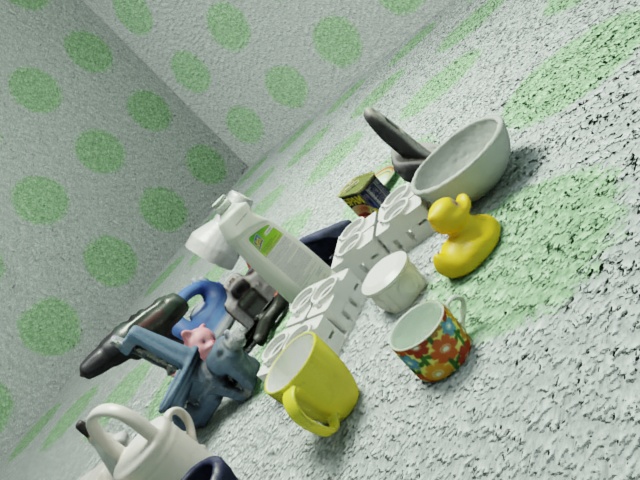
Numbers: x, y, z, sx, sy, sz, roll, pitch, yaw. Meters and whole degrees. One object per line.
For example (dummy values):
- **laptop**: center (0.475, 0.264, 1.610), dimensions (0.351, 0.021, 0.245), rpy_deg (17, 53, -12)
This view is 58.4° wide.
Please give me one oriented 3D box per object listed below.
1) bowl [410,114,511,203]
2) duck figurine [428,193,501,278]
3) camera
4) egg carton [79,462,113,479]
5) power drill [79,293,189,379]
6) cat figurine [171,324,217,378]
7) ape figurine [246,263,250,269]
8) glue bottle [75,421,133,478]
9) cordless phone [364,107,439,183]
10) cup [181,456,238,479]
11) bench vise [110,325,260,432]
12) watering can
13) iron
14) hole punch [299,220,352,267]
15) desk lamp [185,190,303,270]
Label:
- **bowl**: center (0.221, -0.104, 0.851), dimensions (0.167, 0.075, 0.167), rpy_deg (-41, 16, 15)
- **duck figurine**: center (0.169, -0.011, 0.723), dimensions (0.105, 0.086, 0.077), rpy_deg (-50, 16, -18)
- **camera**: center (-0.150, 0.101, 1.231), dimensions (0.143, 0.101, 0.136), rpy_deg (-48, 16, -11)
- **egg carton**: center (-0.388, 0.451, 0.999), dimensions (0.150, 0.069, 0.107), rpy_deg (-38, 17, 24)
- **power drill**: center (-0.314, 0.228, 1.121), dimensions (0.230, 0.208, 0.075), rpy_deg (-53, 18, -27)
- **cat figurine**: center (-0.231, 0.223, 1.091), dimensions (0.067, 0.118, 0.128), rpy_deg (-23, 27, 53)
- **ape figurine**: center (-0.164, 0.038, 1.447), dimensions (0.076, 0.092, 0.078), rpy_deg (-37, 17, 26)
- **glue bottle**: center (-0.310, 0.337, 0.895), dimensions (0.078, 0.173, 0.037), rpy_deg (-44, 16, 2)
- **cordless phone**: center (0.149, -0.178, 1.018), dimensions (0.094, 0.185, 0.147), rpy_deg (-41, 16, 15)
- **cup**: center (-0.103, 0.298, 0.609), dimensions (0.092, 0.095, 0.117), rpy_deg (-50, 16, -17)
- **bench vise**: center (-0.220, 0.194, 0.944), dimensions (0.207, 0.220, 0.121), rpy_deg (-44, 16, 3)
- **watering can**: center (-0.230, 0.293, 0.764), dimensions (0.101, 0.194, 0.173), rpy_deg (-41, 16, 12)
- **iron**: center (-0.280, 0.161, 1.332), dimensions (0.118, 0.141, 0.258), rpy_deg (-34, 19, 35)
- **hole punch**: center (0.010, 0.004, 1.086), dimensions (0.108, 0.091, 0.101), rpy_deg (-28, 23, 47)
- **desk lamp**: center (-0.169, 0.004, 1.317), dimensions (0.203, 0.214, 0.117), rpy_deg (-46, 16, -2)
